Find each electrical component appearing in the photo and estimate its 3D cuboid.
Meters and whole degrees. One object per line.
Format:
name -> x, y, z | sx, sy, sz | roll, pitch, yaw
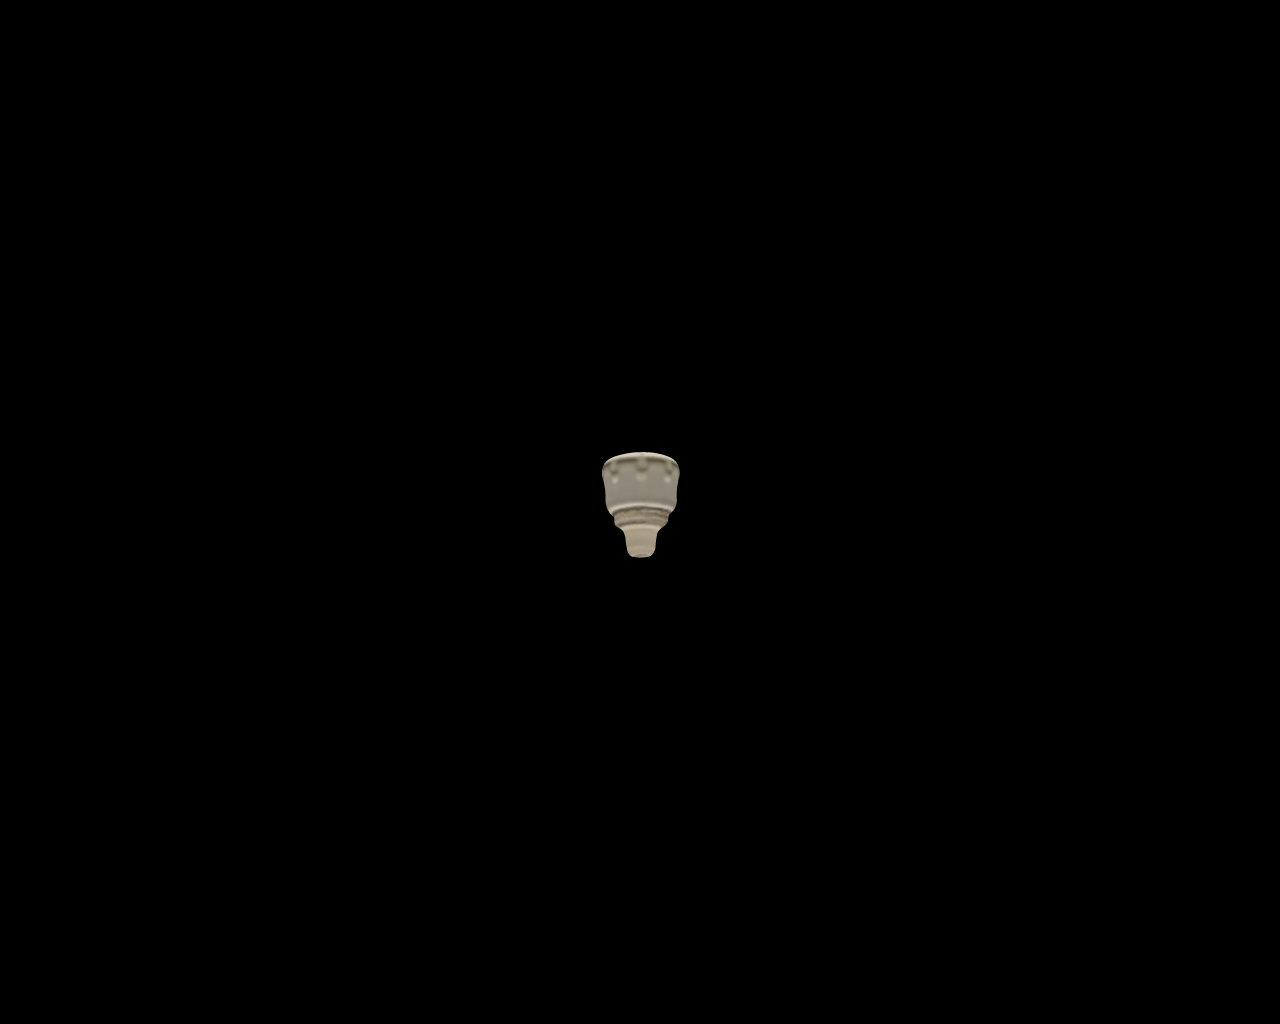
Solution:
electrical component -> 0.001, -0.003, 0.650 | 0.048, 0.062, 0.048 | 0, -11, 0
